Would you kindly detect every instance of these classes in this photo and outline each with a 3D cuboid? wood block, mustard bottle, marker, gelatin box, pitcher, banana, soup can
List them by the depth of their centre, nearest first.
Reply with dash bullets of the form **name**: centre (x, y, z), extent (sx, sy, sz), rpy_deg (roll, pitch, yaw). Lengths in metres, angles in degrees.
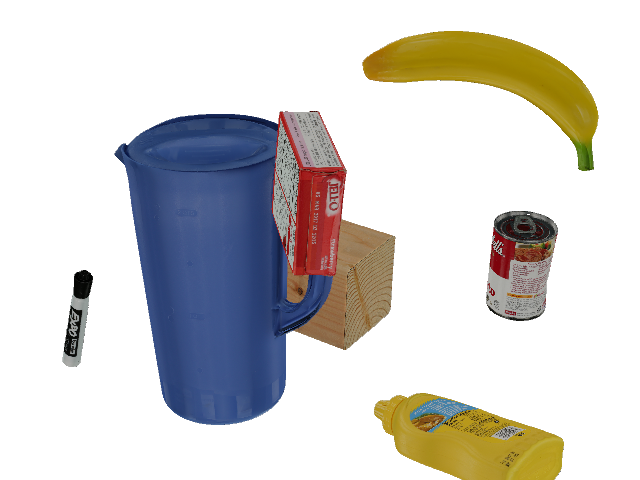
- **gelatin box**: centre (-0.008, -0.030, 0.665), extent (0.030, 0.073, 0.089), rpy_deg (-2, 30, -12)
- **banana**: centre (0.132, -0.119, 0.802), extent (0.197, 0.069, 0.037), rpy_deg (22, -3, -7)
- **pitcher**: centre (-0.076, 0.027, 0.875), extent (0.144, 0.243, 0.149), rpy_deg (-12, 27, -20)
- **mustard bottle**: centre (0.129, 0.190, 1.028), extent (0.192, 0.058, 0.096), rpy_deg (15, 22, 41)
- **wood block**: centre (-0.039, 0.022, 1.062), extent (0.206, 0.091, 0.090), rpy_deg (19, 33, 28)
- **marker**: centre (-0.247, 0.079, 1.084), extent (0.020, 0.121, 0.020), rpy_deg (11, 35, -8)
- **soup can**: centre (0.218, 0.028, 1.164), extent (0.068, 0.102, 0.068), rpy_deg (1, 30, -1)
